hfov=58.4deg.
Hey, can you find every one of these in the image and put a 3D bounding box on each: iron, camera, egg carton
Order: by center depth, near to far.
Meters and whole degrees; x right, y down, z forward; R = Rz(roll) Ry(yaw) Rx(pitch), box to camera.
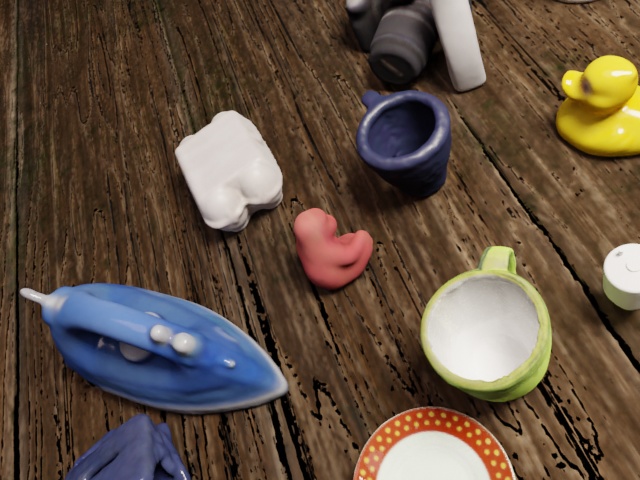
[{"bbox_3d":[-0.166,0.096,0.558,0.257,0.142,0.119,7,66,28],"label":"iron"},{"bbox_3d":[0.089,-0.259,0.670,0.142,0.101,0.137,11,67,30],"label":"camera"},{"bbox_3d":[-0.107,-0.083,0.679,0.107,0.070,0.150,-35,54,3],"label":"egg carton"}]

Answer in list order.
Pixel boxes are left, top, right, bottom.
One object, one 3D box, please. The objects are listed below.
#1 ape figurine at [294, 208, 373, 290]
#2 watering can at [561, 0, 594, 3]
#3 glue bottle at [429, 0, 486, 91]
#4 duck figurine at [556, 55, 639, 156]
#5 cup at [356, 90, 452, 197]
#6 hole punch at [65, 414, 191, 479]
[{"bbox_3d":[0.005,0.002,0.563,0.077,0.092,0.076,27,76,34],"label":"ape figurine"},{"bbox_3d":[0.265,-0.355,0.585,0.172,0.195,0.101,27,76,34],"label":"watering can"},{"bbox_3d":[0.134,-0.237,0.590,0.037,0.174,0.078,-18,56,15],"label":"glue bottle"},{"bbox_3d":[0.268,-0.128,0.520,0.104,0.086,0.077,19,72,32],"label":"duck figurine"},{"bbox_3d":[0.085,-0.094,0.580,0.091,0.095,0.117,-37,53,2],"label":"cup"},{"bbox_3d":[-0.189,0.223,0.527,0.108,0.091,0.100,-40,53,-1],"label":"hole punch"}]
